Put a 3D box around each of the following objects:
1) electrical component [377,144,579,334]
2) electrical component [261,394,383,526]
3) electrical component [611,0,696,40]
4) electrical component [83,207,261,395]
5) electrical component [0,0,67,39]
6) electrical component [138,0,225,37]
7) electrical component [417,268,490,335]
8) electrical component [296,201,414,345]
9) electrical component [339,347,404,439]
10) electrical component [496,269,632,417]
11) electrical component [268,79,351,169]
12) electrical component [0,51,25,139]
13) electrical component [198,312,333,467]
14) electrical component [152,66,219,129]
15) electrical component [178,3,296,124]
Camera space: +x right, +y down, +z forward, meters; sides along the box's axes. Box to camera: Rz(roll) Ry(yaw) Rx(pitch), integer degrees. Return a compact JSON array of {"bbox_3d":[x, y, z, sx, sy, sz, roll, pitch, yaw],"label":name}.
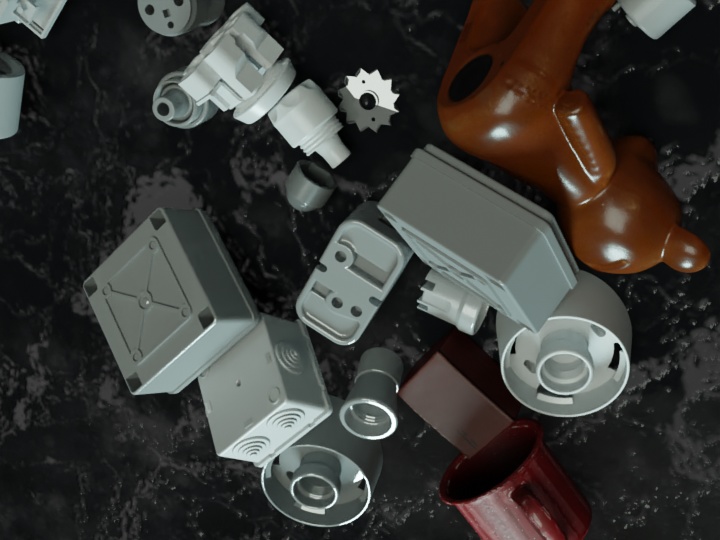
[{"bbox_3d":[0.081,-0.019,0.715,0.109,0.108,0.056,34,85,29],"label":"electrical component"},{"bbox_3d":[-0.032,0.158,0.879,0.099,0.064,0.099,5,124,8],"label":"electrical component"},{"bbox_3d":[0.197,-0.180,0.672,0.040,0.040,0.078,46,116,-3],"label":"electrical component"},{"bbox_3d":[-0.147,0.024,0.832,0.109,0.056,0.108,-40,67,27],"label":"electrical component"},{"bbox_3d":[-0.240,-0.238,0.778,0.079,0.063,0.121,40,117,0],"label":"electrical component"},{"bbox_3d":[-0.127,-0.192,0.764,0.045,0.055,0.045,7,113,16],"label":"electrical component"},{"bbox_3d":[0.070,0.021,0.793,0.046,0.040,0.040,23,116,16],"label":"electrical component"},{"bbox_3d":[0.000,0.000,0.795,0.054,0.059,0.095,33,117,4],"label":"electrical component"},{"bbox_3d":[0.012,0.091,0.823,0.044,0.065,0.044,7,130,8],"label":"electrical component"},{"bbox_3d":[0.147,0.055,0.780,0.099,0.064,0.099,5,123,7],"label":"electrical component"},{"bbox_3d":[-0.033,-0.102,0.775,0.043,0.043,0.062,-37,98,26],"label":"electrical component"},{"bbox_3d":[-0.308,-0.148,0.814,0.108,0.108,0.060,24,110,8],"label":"electrical component"},{"bbox_3d":[-0.078,0.092,0.837,0.100,0.048,0.099,-40,51,27],"label":"electrical component"},{"bbox_3d":[-0.130,-0.124,0.788,0.043,0.062,0.043,6,112,16],"label":"electrical component"},{"bbox_3d":[-0.083,-0.141,0.763,0.057,0.078,0.058,42,151,-20],"label":"electrical component"}]
